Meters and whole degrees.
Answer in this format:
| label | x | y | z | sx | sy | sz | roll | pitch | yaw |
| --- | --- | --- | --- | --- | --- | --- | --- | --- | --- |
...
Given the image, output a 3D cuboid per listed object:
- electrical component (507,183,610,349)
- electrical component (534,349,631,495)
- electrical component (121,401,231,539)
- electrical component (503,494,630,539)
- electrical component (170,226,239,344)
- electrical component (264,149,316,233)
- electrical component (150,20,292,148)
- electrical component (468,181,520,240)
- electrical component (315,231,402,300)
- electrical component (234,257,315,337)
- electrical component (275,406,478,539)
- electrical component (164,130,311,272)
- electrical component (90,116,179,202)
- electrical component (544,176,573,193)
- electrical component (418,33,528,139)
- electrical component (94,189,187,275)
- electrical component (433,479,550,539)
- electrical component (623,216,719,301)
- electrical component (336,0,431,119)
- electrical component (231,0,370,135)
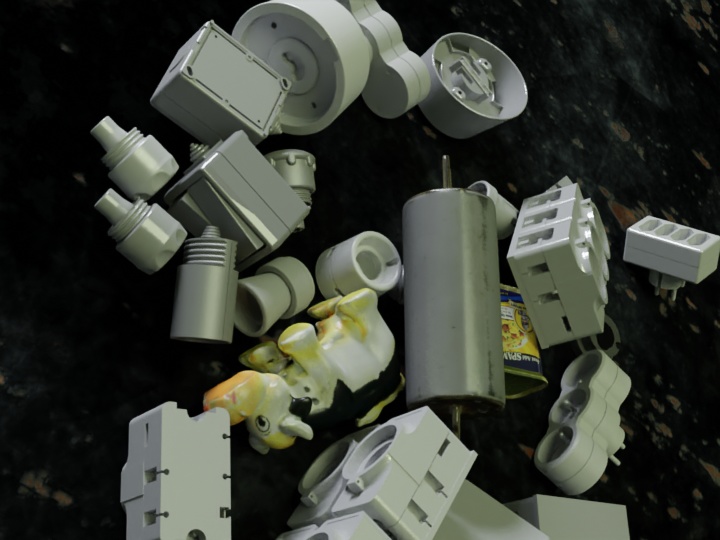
| label | x | y | z | sx | sy | sz | roll | pitch | yaw |
| --- | --- | --- | --- | --- | --- | --- | --- | --- | --- |
| electrical component | 0.182 | -0.008 | 0.950 | 0.089 | 0.062 | 0.150 | 67 | 21 | -16 |
| electrical component | 0.211 | 0.144 | 0.963 | 0.074 | 0.052 | 0.138 | 43 | 50 | -16 |
| electrical component | -0.119 | 0.137 | 0.695 | 0.050 | 0.056 | 0.089 | 13 | 64 | -35 |
| electrical component | 0.166 | 0.282 | 0.860 | 0.105 | 0.060 | 0.186 | 15 | 62 | -34 |
| electrical component | -0.108 | 0.009 | 0.757 | 0.043 | 0.043 | 0.081 | 11 | 79 | -36 |
| electrical component | -0.056 | -0.061 | 0.844 | 0.048 | 0.048 | 0.062 | 1 | 77 | -39 |
| electrical component | -0.103 | -0.129 | 0.824 | 0.096 | 0.061 | 0.061 | 36 | 52 | -22 |
| electrical component | 0.119 | -0.053 | 0.986 | 0.046 | 0.040 | 0.040 | 32 | 53 | -31 |
| electrical component | 0.000 | 0.000 | 0.859 | 0.055 | 0.047 | 0.055 | 17 | 61 | -33 |
| electrical component | -0.067 | 0.019 | 0.798 | 0.055 | 0.045 | 0.045 | -31 | 92 | -44 |
| electrical component | -0.011 | 0.182 | 0.730 | 0.060 | 0.105 | 0.186 | 47 | 49 | -12 |
| electrical component | -0.097 | -0.051 | 0.793 | 0.096 | 0.062 | 0.061 | 48 | 49 | -12 |
| electrical component | -0.164 | -0.081 | 0.765 | 0.062 | 0.043 | 0.043 | 47 | 49 | -12 |
| electrical component | 0.196 | -0.053 | 1.044 | 0.055 | 0.048 | 0.066 | 52 | 48 | 2 |
| electrical component | 0.100 | -0.173 | 1.006 | 0.099 | 0.064 | 0.099 | 17 | 61 | -33 |
| electrical component | -0.156 | -0.030 | 0.749 | 0.062 | 0.043 | 0.043 | 42 | 50 | -15 |
| electrical component | 0.077 | 0.210 | 0.799 | 0.100 | 0.100 | 0.048 | -17 | 126 | -43 |
| electrical component | 0.319 | -0.005 | 1.110 | 0.047 | 0.083 | 0.075 | -27 | 127 | -43 |
| electrical component | -0.003 | -0.193 | 0.939 | 0.074 | 0.052 | 0.138 | -39 | 96 | -42 |
| electrical component | -0.044 | -0.169 | 0.862 | 0.108 | 0.108 | 0.060 | 54 | 41 | -7 |
